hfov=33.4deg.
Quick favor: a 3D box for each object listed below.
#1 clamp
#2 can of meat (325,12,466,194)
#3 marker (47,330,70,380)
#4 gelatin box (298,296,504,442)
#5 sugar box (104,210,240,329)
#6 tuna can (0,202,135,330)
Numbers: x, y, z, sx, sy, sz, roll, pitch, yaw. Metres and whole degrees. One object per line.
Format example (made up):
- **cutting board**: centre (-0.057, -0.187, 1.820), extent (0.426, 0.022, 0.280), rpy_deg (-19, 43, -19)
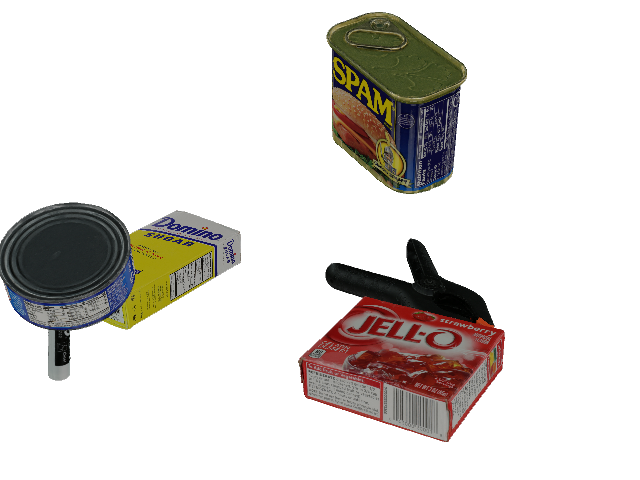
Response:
- **clamp**: centre (0.102, 0.048, 1.007), extent (0.172, 0.039, 0.120), rpy_deg (31, 43, 32)
- **can of meat**: centre (0.049, -0.091, 0.717), extent (0.057, 0.084, 0.102), rpy_deg (-25, 48, -23)
- **marker**: centre (-0.220, 0.063, 0.900), extent (0.020, 0.121, 0.020), rpy_deg (6, 27, -3)
- **gelatin box**: centre (0.044, 0.066, 0.576), extent (0.089, 0.030, 0.073), rpy_deg (13, 32, 29)
- **sugar box**: centre (-0.171, 0.026, 1.100), extent (0.093, 0.048, 0.175), rpy_deg (19, 35, 30)
- **tuna can**: centre (-0.165, 0.017, 0.699), extent (0.086, 0.086, 0.034), rpy_deg (0, -42, 0)
